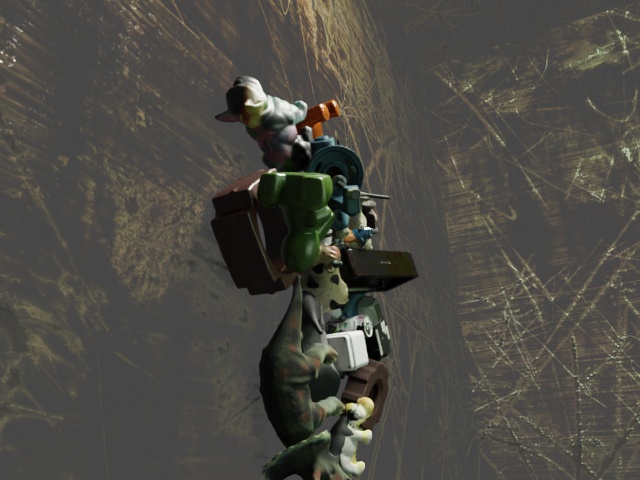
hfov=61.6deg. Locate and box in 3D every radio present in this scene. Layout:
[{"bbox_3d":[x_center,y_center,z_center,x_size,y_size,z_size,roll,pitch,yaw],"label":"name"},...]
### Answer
[{"bbox_3d":[0.118,0.080,1.318,0.229,0.131,0.073,5,63,-40],"label":"radio"}]

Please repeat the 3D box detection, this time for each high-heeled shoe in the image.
[{"bbox_3d":[-0.021,0.232,1.130,0.145,0.086,0.248,-131,-142,-58],"label":"high-heeled shoe"}]

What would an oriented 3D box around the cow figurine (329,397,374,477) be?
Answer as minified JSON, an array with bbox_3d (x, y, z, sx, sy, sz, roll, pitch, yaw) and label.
[{"bbox_3d":[0.056,0.408,1.141,0.098,0.068,0.167,27,62,-19],"label":"cow figurine"}]

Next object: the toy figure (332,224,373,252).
[{"bbox_3d":[0.053,0.007,1.265,0.064,0.155,0.057,7,71,-68],"label":"toy figure"}]

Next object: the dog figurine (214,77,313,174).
[{"bbox_3d":[-0.109,-0.219,1.064,0.219,0.109,0.191,-13,93,-64],"label":"dog figurine"}]

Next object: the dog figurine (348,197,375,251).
[{"bbox_3d":[0.048,-0.021,1.327,0.121,0.172,0.190,-105,-170,-67],"label":"dog figurine"}]

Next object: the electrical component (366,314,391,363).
[{"bbox_3d":[0.153,0.274,1.501,0.134,0.058,0.114,-15,94,-68],"label":"electrical component"}]

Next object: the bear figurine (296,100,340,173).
[{"bbox_3d":[0.002,-0.222,1.305,0.120,0.132,0.195,-37,107,-62],"label":"bear figurine"}]

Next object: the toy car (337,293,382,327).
[{"bbox_3d":[0.105,0.186,1.372,0.161,0.103,0.109,-29,105,-69],"label":"toy car"}]

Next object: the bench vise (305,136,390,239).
[{"bbox_3d":[0.034,-0.089,1.063,0.241,0.129,0.223,-135,-137,-68],"label":"bench vise"}]

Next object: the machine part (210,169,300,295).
[{"bbox_3d":[-0.107,-0.015,0.984,0.201,0.087,0.201,-55,130,-61],"label":"machine part"}]

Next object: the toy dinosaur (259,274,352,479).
[{"bbox_3d":[-0.049,0.262,0.952,0.192,0.131,0.404,-1,73,-68],"label":"toy dinosaur"}]

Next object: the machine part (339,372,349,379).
[{"bbox_3d":[0.055,0.296,1.281,0.138,0.039,0.084,39,36,-55],"label":"machine part"}]

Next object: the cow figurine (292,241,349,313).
[{"bbox_3d":[0.008,0.077,1.159,0.085,0.127,0.194,-83,154,-45],"label":"cow figurine"}]

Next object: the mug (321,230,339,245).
[{"bbox_3d":[-0.002,-0.004,1.211,0.080,0.110,0.107,4,85,-60],"label":"mug"}]

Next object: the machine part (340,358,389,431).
[{"bbox_3d":[0.111,0.369,1.285,0.179,0.056,0.179,-24,117,-57],"label":"machine part"}]

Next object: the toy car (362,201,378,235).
[{"bbox_3d":[0.108,-0.079,1.457,0.202,0.053,0.089,-144,-136,-60],"label":"toy car"}]

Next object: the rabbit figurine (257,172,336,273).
[{"bbox_3d":[-0.038,-0.032,0.940,0.159,0.121,0.170,-30,125,-74],"label":"rabbit figurine"}]
